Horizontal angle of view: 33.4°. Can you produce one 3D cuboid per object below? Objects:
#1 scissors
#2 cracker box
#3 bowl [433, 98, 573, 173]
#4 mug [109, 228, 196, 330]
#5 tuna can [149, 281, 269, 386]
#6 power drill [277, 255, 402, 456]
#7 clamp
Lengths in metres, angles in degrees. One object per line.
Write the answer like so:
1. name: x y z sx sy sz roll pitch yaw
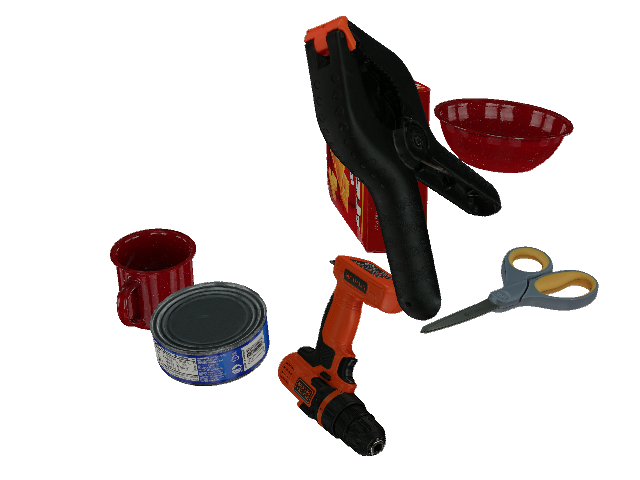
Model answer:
1. scissors: 0.153 0.041 0.936 0.201 0.016 0.096 -5 34 -26
2. cracker box: 0.056 -0.094 1.125 0.072 0.164 0.214 -3 17 -8
3. bowl: 0.210 -0.119 1.248 0.162 0.055 0.162 4 23 -2
4. mug: -0.185 0.051 1.165 0.093 0.081 0.117 11 33 18
5. tuna can: -0.081 0.068 0.786 0.086 0.034 0.086 -4 33 2
6. power drill: 0.037 0.125 1.196 0.057 0.188 0.185 13 16 -42
7. clamp: 0.041 -0.042 0.604 0.039 0.171 0.120 -22 30 37
